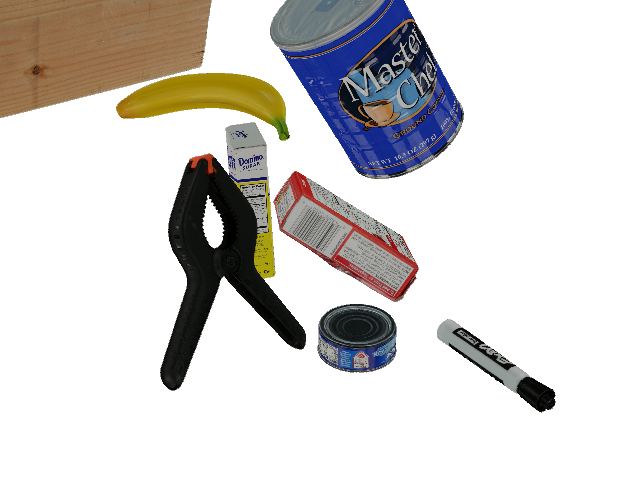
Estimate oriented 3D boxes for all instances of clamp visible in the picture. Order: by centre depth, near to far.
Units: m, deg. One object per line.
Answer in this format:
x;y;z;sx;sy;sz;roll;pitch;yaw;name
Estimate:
-0.085;0.025;0.998;0.164;0.210;0.036;-4;-1;-42;clamp

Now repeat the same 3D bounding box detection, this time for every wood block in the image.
-0.197;-0.173;0.840;0.205;0.091;0.090;-21;53;-35;wood block

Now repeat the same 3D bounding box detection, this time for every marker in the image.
0.132;0.094;0.805;0.020;0.020;0.121;0;22;-35;marker

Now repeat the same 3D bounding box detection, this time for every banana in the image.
-0.117;-0.148;1.120;0.198;0.037;0.069;8;46;18;banana

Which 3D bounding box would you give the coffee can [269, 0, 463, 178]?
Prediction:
0.038;-0.134;0.842;0.103;0.102;0.140;0;-42;40;coffee can

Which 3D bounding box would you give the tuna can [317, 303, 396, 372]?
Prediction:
0.040;0.104;1.151;0.086;0.034;0.086;0;29;0;tuna can

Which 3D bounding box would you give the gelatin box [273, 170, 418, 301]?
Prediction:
0.015;-0.003;0.673;0.089;0.030;0.073;32;10;-12;gelatin box

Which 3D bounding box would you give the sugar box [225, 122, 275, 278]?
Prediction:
-0.088;-0.048;1.321;0.048;0.176;0.093;-9;24;-9;sugar box
